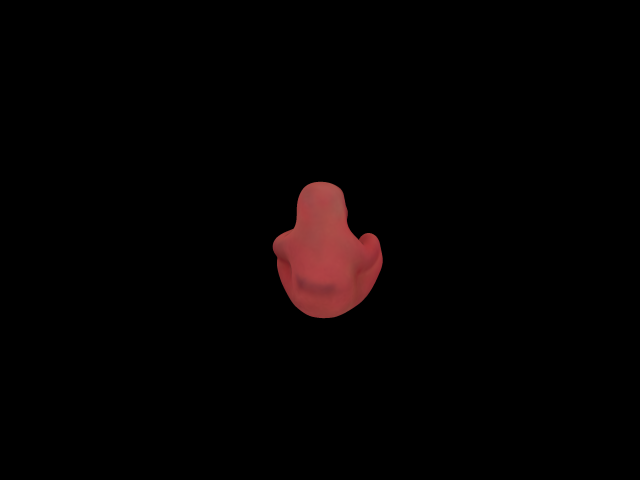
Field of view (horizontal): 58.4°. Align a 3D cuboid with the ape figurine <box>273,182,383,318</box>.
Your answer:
[{"bbox_3d":[0.004,0.001,0.400,0.077,0.092,0.076,10,34,15],"label":"ape figurine"}]
